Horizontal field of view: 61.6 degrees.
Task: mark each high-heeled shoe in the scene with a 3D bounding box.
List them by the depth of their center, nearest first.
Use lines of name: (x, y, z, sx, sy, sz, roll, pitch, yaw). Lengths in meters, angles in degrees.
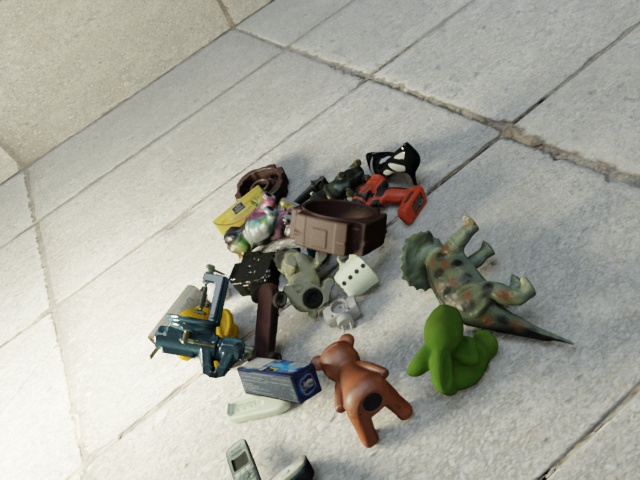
high-heeled shoe: (0.181, -0.229, 1.450, 0.086, 0.145, 0.249, -40, 42, -13)

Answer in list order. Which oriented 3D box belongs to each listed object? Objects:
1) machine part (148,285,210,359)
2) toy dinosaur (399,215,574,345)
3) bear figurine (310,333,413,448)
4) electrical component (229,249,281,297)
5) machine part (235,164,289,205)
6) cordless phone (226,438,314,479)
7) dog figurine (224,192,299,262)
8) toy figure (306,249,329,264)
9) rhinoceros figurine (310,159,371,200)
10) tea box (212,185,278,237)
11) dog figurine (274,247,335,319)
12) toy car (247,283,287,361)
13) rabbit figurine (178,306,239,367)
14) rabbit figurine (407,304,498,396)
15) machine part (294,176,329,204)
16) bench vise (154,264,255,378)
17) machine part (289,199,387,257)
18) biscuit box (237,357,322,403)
machine part: (-0.361, 0.202, 1.384, 0.079, 0.079, 0.243, 10, 54, 38)
toy dinosaur: (0.293, 0.094, 1.073, 0.192, 0.131, 0.405, -38, 43, 10)
bear figurine: (0.068, 0.277, 1.035, 0.120, 0.131, 0.196, -37, 22, -9)
electrical component: (-0.169, 0.086, 1.404, 0.134, 0.058, 0.115, -10, 42, 23)
machine part: (-0.178, -0.158, 1.668, 0.179, 0.056, 0.179, -16, 42, 15)
cordless phone: (-0.096, 0.421, 0.990, 0.146, 0.088, 0.184, -36, 35, -6)
dog figurine: (-0.153, -0.015, 1.474, 0.219, 0.191, 0.109, -53, 34, 29)
toy figure: (-0.001, -0.003, 1.397, 0.064, 0.057, 0.154, 16, 42, -14)
rhinoceros figurine: (0.052, -0.149, 1.481, 0.190, 0.073, 0.112, -39, 13, -23)
tea box: (-0.212, -0.074, 1.541, 0.169, 0.098, 0.068, -37, 81, 4)
dog figurine: (-0.049, 0.100, 1.309, 0.121, 0.172, 0.190, 4, -5, -15)
toy car: (-0.117, 0.197, 1.205, 0.089, 0.053, 0.202, 2, 88, 39)
rabbit figurine: (-0.265, 0.243, 1.280, 0.162, 0.121, 0.173, -39, 53, -24)
rabbit figurine: (0.222, 0.190, 0.964, 0.121, 0.170, 0.159, 19, 59, 43)
machine part: (-0.032, -0.130, 1.541, 0.139, 0.084, 0.039, -38, 71, 8)
bench vise: (-0.242, 0.175, 1.183, 0.224, 0.128, 0.240, 7, 77, 11)
machine part: (0.045, -0.036, 1.277, 0.201, 0.087, 0.201, 13, 18, 26)
biscuit box: (-0.086, 0.281, 1.087, 0.059, 0.062, 0.203, -23, 9, -39)
